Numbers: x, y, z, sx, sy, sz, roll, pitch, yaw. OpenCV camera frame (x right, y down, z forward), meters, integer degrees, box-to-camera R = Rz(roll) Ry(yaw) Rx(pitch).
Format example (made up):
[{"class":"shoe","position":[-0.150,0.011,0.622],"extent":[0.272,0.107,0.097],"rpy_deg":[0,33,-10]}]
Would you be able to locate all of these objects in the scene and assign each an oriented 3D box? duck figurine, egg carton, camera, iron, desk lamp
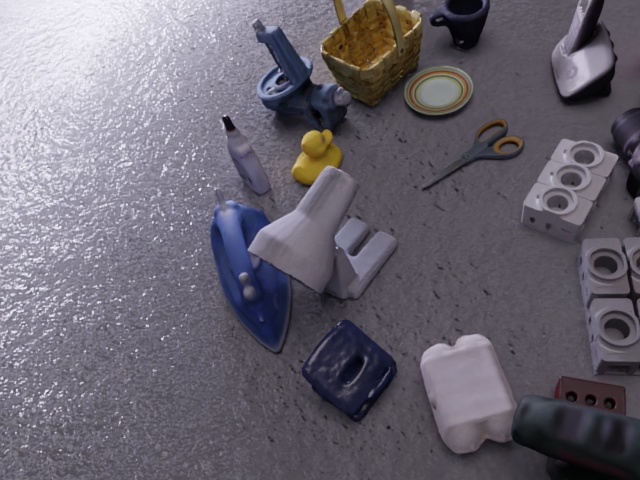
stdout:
[{"class":"duck figurine","position":[-0.011,-0.158,1.042],"extent":[0.105,0.086,0.077],"rpy_deg":[-41,57,-13]},{"class":"egg carton","position":[0.197,0.202,0.761],"extent":[0.107,0.069,0.150],"rpy_deg":[-17,55,3]},{"class":"camera","position":[0.535,-0.155,0.892],"extent":[0.143,0.101,0.136],"rpy_deg":[-20,55,1]},{"class":"iron","position":[-0.115,0.041,0.903],"extent":[0.118,0.142,0.258],"rpy_deg":[-22,55,-1]},{"class":"desk lamp","position":[0.008,0.003,0.852],"extent":[0.117,0.214,0.203],"rpy_deg":[28,68,28]}]

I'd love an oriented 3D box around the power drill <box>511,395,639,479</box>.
[{"class":"power drill","position":[0.323,0.242,0.618],"extent":[0.229,0.209,0.076],"rpy_deg":[14,62,22]}]

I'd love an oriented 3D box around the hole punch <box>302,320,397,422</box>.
[{"class":"hole punch","position":[0.044,0.181,0.801],"extent":[0.100,0.091,0.109],"rpy_deg":[30,69,29]}]

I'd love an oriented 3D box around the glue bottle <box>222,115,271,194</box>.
[{"class":"glue bottle","position":[-0.138,-0.157,1.020],"extent":[0.037,0.173,0.078],"rpy_deg":[-38,56,-12]}]

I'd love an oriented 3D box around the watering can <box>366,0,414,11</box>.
[{"class":"watering can","position":[0.138,-0.544,1.192],"extent":[0.101,0.194,0.172],"rpy_deg":[-17,55,3]}]

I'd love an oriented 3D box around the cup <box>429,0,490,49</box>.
[{"class":"cup","position":[0.278,-0.428,1.142],"extent":[0.117,0.095,0.091],"rpy_deg":[-14,55,5]}]

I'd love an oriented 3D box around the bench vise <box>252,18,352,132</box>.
[{"class":"bench vise","position":[-0.037,-0.314,1.069],"extent":[0.207,0.220,0.121],"rpy_deg":[6,59,18]}]

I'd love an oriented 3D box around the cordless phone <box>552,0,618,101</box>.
[{"class":"cordless phone","position":[0.463,-0.349,0.987],"extent":[0.094,0.185,0.147],"rpy_deg":[-6,56,10]}]
